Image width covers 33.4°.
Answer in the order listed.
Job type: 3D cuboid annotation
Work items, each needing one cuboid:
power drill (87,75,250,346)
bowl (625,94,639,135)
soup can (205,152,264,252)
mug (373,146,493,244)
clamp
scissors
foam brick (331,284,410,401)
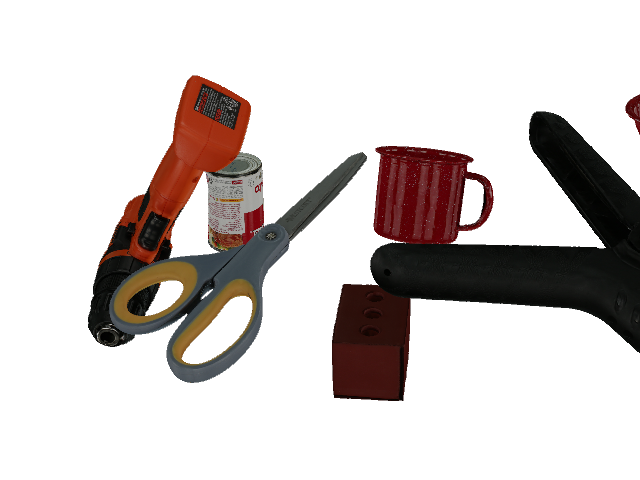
[{"bbox_3d":[-0.125,-0.026,0.852,0.057,0.188,0.184,26,31,-15],"label":"power drill"},{"bbox_3d":[0.360,-0.097,0.970,0.162,0.055,0.162,-4,23,2],"label":"bowl"},{"bbox_3d":[-0.101,-0.045,1.253,0.068,0.102,0.068,0,28,0],"label":"soup can"},{"bbox_3d":[0.106,-0.041,1.010,0.117,0.081,0.093,9,12,18],"label":"mug"},{"bbox_3d":[0.139,0.016,0.491,0.210,0.036,0.164,32,50,32],"label":"clamp"},{"bbox_3d":[-0.049,0.002,0.627,0.096,0.016,0.201,12,45,17],"label":"scissors"},{"bbox_3d":[0.038,0.074,0.784,0.053,0.051,0.078,2,31,7],"label":"foam brick"}]
